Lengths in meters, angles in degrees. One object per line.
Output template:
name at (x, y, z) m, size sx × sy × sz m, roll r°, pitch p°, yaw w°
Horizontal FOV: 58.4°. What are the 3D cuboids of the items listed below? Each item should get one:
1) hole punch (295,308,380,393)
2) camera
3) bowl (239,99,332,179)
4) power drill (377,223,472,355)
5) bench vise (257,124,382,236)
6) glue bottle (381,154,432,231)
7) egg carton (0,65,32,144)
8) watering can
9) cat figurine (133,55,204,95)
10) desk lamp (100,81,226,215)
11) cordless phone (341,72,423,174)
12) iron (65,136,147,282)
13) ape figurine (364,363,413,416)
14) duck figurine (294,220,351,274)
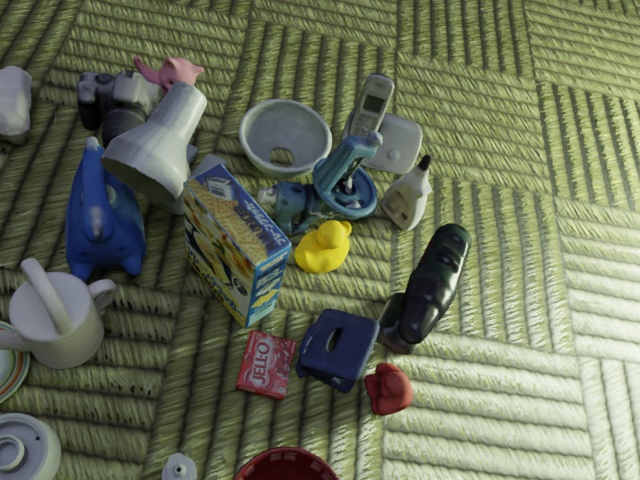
hole punch at (0.025, 0.160, 0.853) m, size 0.101 × 0.091 × 0.109 m, roll 25°, pitch 58°, yaw 3°
camera at (-0.350, -0.221, 0.988) m, size 0.143 × 0.101 × 0.137 m, roll 5°, pitch 59°, yaw -9°
bowl at (-0.066, -0.170, 1.036) m, size 0.167 × 0.074 × 0.167 m, roll 6°, pitch 59°, yaw -9°
power drill at (0.149, 0.090, 0.852) m, size 0.075 × 0.208 × 0.230 m, roll 28°, pitch 58°, yaw 6°
bench vise at (0.014, -0.084, 0.918) m, size 0.208 × 0.219 × 0.121 m, roll -24°, pitch 67°, yaw -24°
glue bottle at (0.158, -0.088, 0.979) m, size 0.037 × 0.173 × 0.078 m, roll -31°, pitch 70°, yaw -26°
egg carton at (-0.545, -0.230, 0.970) m, size 0.107 × 0.069 × 0.150 m, roll -6°, pitch 62°, yaw -15°
watering can at (-0.354, 0.097, 0.746) m, size 0.101 × 0.194 × 0.173 m, roll 33°, pitch 59°, yaw 8°
cat figurine at (-0.278, -0.297, 1.039) m, size 0.128 × 0.117 × 0.067 m, roll 19°, pitch 58°, yaw -1°
desk lamp at (-0.235, -0.130, 0.894) m, size 0.118 × 0.213 × 0.203 m, roll 24°, pitch 58°, yaw 3°
cordless phone at (0.122, -0.211, 1.036) m, size 0.147 × 0.185 × 0.094 m, roll 12°, pitch 58°, yaw -5°
iron at (-0.340, -0.071, 0.879) m, size 0.119 × 0.141 × 0.258 m, roll -9°, pitch 62°, yaw -17°
ape figurine at (0.105, 0.216, 0.836) m, size 0.076 × 0.092 × 0.078 m, roll 26°, pitch 58°, yaw 4°
duck figurine at (0.009, 0.003, 0.944) m, size 0.105 × 0.086 × 0.077 m, roll -29°, pitch 69°, yaw -25°
